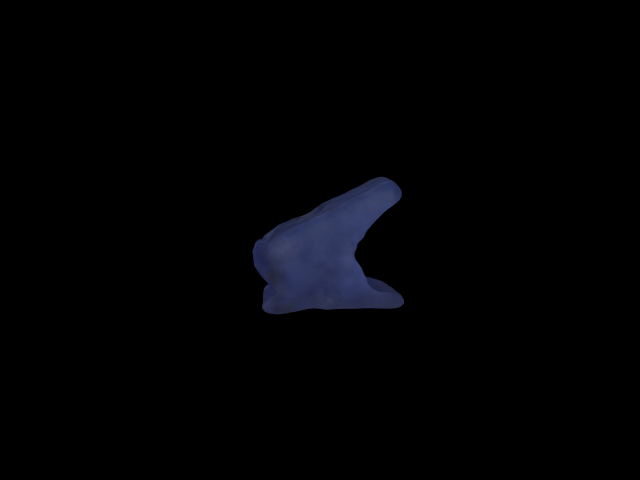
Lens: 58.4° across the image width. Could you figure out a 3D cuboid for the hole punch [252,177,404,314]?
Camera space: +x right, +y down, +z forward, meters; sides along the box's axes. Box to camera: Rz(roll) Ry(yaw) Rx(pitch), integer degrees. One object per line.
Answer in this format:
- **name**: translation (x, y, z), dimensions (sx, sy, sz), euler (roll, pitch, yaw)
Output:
- **hole punch**: translation (0.004, 0.001, 0.400), dimensions (0.101, 0.091, 0.108), euler (0, 4, -6)
